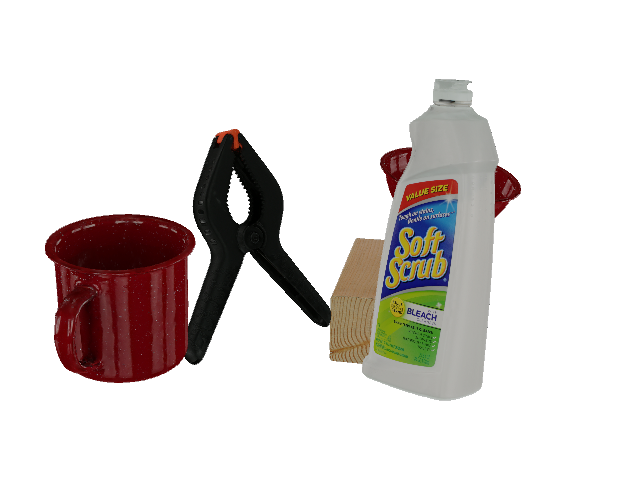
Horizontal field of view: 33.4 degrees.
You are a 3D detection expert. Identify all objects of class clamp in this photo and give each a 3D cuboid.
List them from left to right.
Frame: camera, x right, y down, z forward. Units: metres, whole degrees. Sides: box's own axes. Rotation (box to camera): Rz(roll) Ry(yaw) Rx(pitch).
[{"bbox_3d":[-0.062,0.002,0.996,0.164,0.210,0.036,-4,0,-39],"label":"clamp"}]

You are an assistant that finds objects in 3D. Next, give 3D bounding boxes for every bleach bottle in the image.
[{"bbox_3d":[0.092,-0.004,0.864,0.103,0.251,0.067,13,15,42],"label":"bleach bottle"}]

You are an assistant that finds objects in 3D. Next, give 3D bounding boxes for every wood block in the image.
[{"bbox_3d":[0.073,0.075,1.373,0.091,0.090,0.206,4,21,9],"label":"wood block"}]

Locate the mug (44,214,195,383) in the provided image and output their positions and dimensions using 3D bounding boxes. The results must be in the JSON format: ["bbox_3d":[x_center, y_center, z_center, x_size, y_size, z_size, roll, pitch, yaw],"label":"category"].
[{"bbox_3d":[-0.130,0.042,0.672,0.093,0.081,0.117,9,24,15],"label":"mug"}]

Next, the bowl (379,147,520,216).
[{"bbox_3d":[0.142,-0.053,1.214,0.162,0.055,0.162,8,25,-4],"label":"bowl"}]
